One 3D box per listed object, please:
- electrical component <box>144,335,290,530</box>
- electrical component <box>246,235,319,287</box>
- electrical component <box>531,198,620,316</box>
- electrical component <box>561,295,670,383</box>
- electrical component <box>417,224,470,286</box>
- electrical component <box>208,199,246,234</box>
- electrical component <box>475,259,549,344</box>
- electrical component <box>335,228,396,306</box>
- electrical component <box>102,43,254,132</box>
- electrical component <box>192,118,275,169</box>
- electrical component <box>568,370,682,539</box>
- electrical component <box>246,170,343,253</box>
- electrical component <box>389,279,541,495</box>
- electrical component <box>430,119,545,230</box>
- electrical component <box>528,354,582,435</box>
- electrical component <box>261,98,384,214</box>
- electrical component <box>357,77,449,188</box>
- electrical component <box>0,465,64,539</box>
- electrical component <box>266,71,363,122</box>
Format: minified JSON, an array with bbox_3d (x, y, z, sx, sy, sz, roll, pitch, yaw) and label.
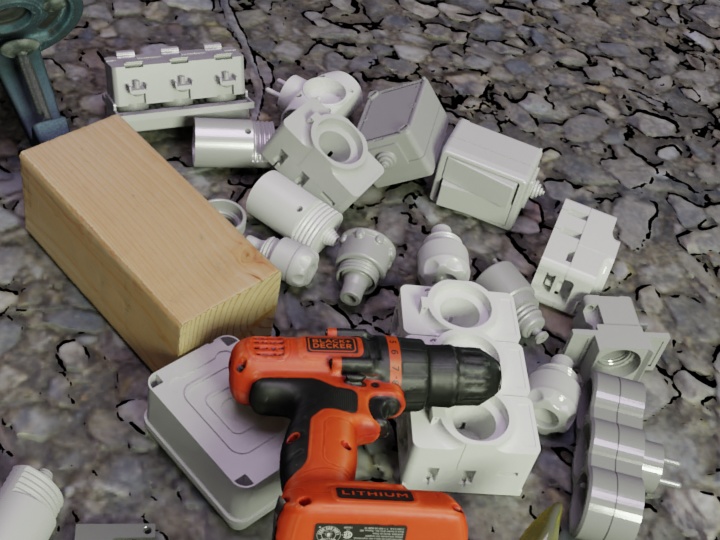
[{"bbox_3d":[-0.087,0.111,0.737,0.078,0.057,0.113,-29,59,-33],"label":"electrical component"},{"bbox_3d":[-0.066,-0.011,0.874,0.061,0.035,0.035,24,47,15],"label":"electrical component"},{"bbox_3d":[0.185,-0.009,0.916,0.056,0.050,0.089,22,46,9],"label":"electrical component"},{"bbox_3d":[0.201,0.055,0.865,0.081,0.042,0.063,3,45,-10],"label":"electrical component"},{"bbox_3d":[0.069,-0.011,0.897,0.043,0.043,0.062,7,45,-6],"label":"electrical component"},{"bbox_3d":[-0.114,-0.028,0.870,0.040,0.046,0.040,7,46,-7],"label":"electrical component"},{"bbox_3d":[0.126,0.028,0.874,0.040,0.040,0.078,-17,53,-26],"label":"electrical component"},{"bbox_3d":[0.000,0.000,0.872,0.048,0.048,0.062,17,53,3],"label":"electrical component"},{"bbox_3d":[-0.166,-0.165,0.970,0.121,0.063,0.078,-10,27,-20],"label":"electrical component"},{"bbox_3d":[-0.107,-0.112,0.954,0.081,0.043,0.043,1,47,-12],"label":"electrical component"},{"bbox_3d":[0.196,0.139,0.775,0.074,0.052,0.138,14,45,1],"label":"electrical component"},{"bbox_3d":[-0.051,-0.045,0.902,0.081,0.043,0.043,34,49,19],"label":"electrical component"},{"bbox_3d":[0.074,0.083,0.795,0.089,0.061,0.150,5,46,-8],"label":"electrical component"},{"bbox_3d":[0.117,-0.081,0.961,0.096,0.061,0.061,22,46,9],"label":"electrical component"},{"bbox_3d":[0.147,0.091,0.817,0.043,0.043,0.062,21,45,8],"label":"electrical component"},{"bbox_3d":[-0.030,-0.096,0.926,0.089,0.056,0.050,46,50,-2],"label":"electrical component"},{"bbox_3d":[0.037,-0.117,0.969,0.062,0.061,0.096,-11,41,29],"label":"electrical component"},{"bbox_3d":[-0.214,0.159,0.672,0.043,0.043,0.081,17,45,3],"label":"electrical component"},{"bbox_3d":[-0.051,-0.158,1.010,0.079,0.044,0.077,29,48,16],"label":"electrical component"}]
